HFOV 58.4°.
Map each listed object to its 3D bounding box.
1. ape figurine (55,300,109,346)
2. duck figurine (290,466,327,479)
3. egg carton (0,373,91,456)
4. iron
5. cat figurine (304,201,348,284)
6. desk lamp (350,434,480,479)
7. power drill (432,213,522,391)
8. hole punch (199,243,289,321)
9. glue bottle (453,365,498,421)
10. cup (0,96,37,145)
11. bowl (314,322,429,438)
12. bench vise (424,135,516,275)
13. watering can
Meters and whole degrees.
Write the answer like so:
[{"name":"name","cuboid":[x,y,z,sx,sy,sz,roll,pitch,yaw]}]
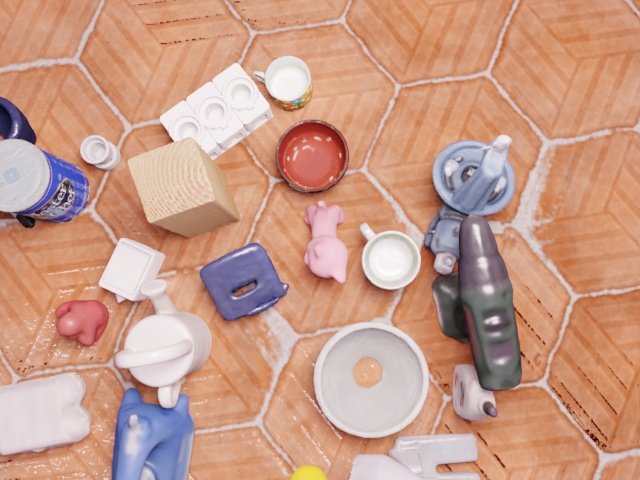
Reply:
[{"name":"ape figurine","cuboid":[-0.365,0.124,0.862,0.076,0.092,0.078,-25,85,-1]},{"name":"duck figurine","cuboid":[-0.018,0.394,0.837,0.077,0.086,0.105,1,85,1]},{"name":"egg carton","cuboid":[-0.423,0.263,0.862,0.150,0.069,0.107,-12,85,0]},{"name":"iron","cuboid":[-0.259,0.352,0.816,0.118,0.141,0.258,6,85,2]},{"name":"cat figurine","cuboid":[0.008,0.003,0.854,0.067,0.118,0.128,-5,85,1]},{"name":"desk lamp","cuboid":[0.137,0.336,0.775,0.203,0.213,0.118,-5,85,1]},{"name":"power drill","cuboid":[0.215,0.087,0.798,0.075,0.208,0.230,-13,85,0]},{"name":"hole punch","cuboid":[-0.112,0.064,0.864,0.108,0.091,0.101,-26,85,-1]},{"name":"glue bottle","cuboid":[0.221,0.223,0.804,0.037,0.173,0.078,-1,85,1]},{"name":"cup","cuboid":[-0.498,-0.173,0.888,0.117,0.095,0.092,31,86,3]},{"name":"bowl","cuboid":[0.075,0.204,0.857,0.167,0.075,0.167,0,85,1]},{"name":"bench vise","cuboid":[0.221,-0.055,0.805,0.121,0.220,0.207,1,85,1]},{"name":"watering can","cuboid":[-0.225,0.147,0.807,0.101,0.194,0.173,-28,85,-1]}]
